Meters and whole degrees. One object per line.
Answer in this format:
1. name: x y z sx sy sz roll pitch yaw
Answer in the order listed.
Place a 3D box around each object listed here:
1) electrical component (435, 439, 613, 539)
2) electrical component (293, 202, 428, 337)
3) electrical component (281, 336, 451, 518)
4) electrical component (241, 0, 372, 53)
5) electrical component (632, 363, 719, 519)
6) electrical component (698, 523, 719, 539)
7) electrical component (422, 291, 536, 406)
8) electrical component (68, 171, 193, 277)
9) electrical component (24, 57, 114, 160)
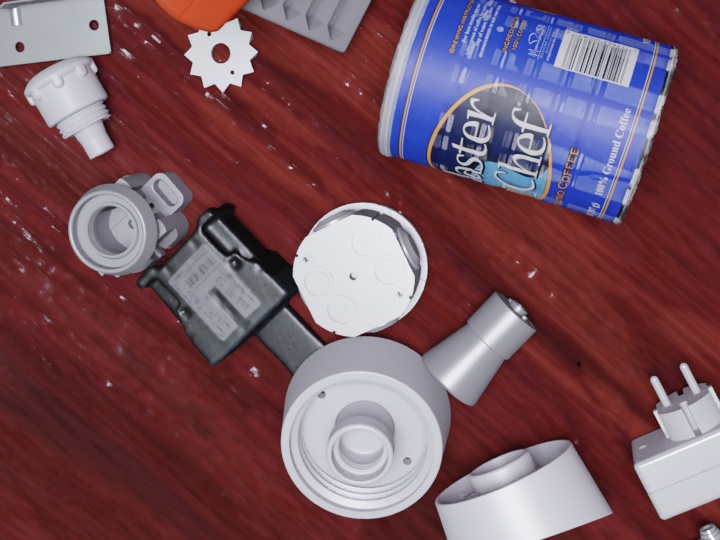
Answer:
1. electrical component: 0.097 0.144 0.647 0.099 0.099 0.064 -25 88 15
2. electrical component: 0.000 0.000 0.661 0.080 0.051 0.080 1 99 9
3. electrical component: 0.002 0.102 0.667 0.108 0.060 0.108 1 107 5
4. electrical component: -0.047 -0.174 0.635 0.076 0.083 0.047 42 110 42
5. electrical component: 0.200 0.092 0.639 0.083 0.047 0.075 -27 93 15
6. electrical component: 0.229 0.191 0.653 0.043 0.043 0.081 -28 93 15
7. electrical component: 0.076 0.046 0.661 0.044 0.044 0.065 43 100 2
8. electrical component: -0.150 -0.028 0.687 0.078 0.057 0.058 -41 90 16
9. electrical component: -0.180 -0.102 0.687 0.048 0.048 0.062 -26 100 15
